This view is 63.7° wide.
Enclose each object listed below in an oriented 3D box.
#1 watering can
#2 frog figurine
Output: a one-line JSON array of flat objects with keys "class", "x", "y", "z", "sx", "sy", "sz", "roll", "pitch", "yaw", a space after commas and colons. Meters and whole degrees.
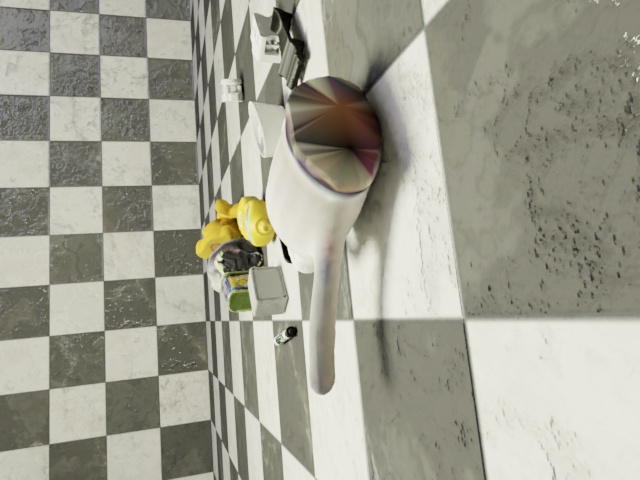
[{"class": "watering can", "x": 0.002, "y": -0.029, "z": 0.571, "sx": 0.219, "sy": 0.104, "sz": 0.355, "roll": 115, "pitch": 150, "yaw": -54}, {"class": "frog figurine", "x": -0.204, "y": 0.068, "z": 1.236, "sx": 0.139, "sy": 0.122, "sz": 0.158, "roll": -62, "pitch": 2, "yaw": -14}]
